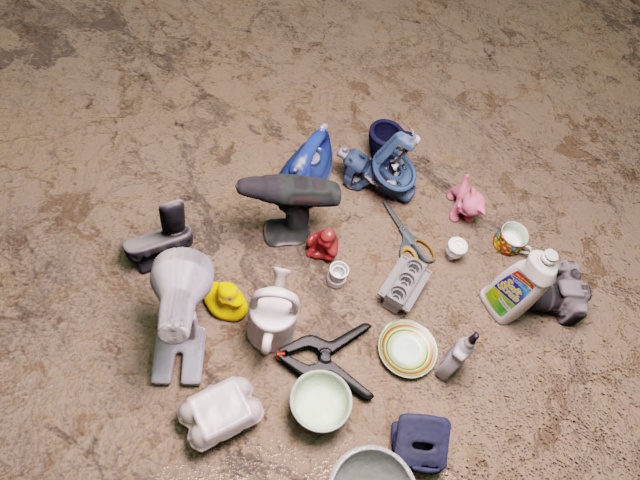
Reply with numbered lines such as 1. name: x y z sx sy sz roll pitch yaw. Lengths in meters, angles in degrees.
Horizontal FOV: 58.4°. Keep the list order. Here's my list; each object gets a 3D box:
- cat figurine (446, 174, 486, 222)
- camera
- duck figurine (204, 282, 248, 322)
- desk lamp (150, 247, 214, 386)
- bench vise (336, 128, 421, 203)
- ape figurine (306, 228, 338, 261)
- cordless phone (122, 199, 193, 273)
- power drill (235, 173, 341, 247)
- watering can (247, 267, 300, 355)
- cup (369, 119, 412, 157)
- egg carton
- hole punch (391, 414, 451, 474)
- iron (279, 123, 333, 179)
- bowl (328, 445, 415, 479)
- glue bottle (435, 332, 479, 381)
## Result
1. cat figurine: 0.365 -0.102 1.411 0.067 0.118 0.128 3 58 -8
2. camera: 0.537 0.113 1.317 0.137 0.101 0.143 5 58 -7
3. duck figurine: -0.198 0.116 1.198 0.104 0.086 0.078 34 59 12
4. desk lamp: -0.265 0.148 1.091 0.118 0.213 0.203 2 58 -8
5. bench vise: 0.145 -0.183 1.363 0.207 0.220 0.121 5 58 -6
6. ape figurine: 0.012 0.005 1.299 0.076 0.092 0.077 -31 68 -25
7. cordless phone: -0.343 -0.022 1.199 0.148 0.185 0.094 -22 64 -21
8. power drill: -0.073 -0.070 1.262 0.230 0.208 0.075 -6 59 -13
9. watering can: -0.093 0.136 1.139 0.101 0.194 0.172 -8 60 -14
10. cup: 0.177 -0.251 1.485 0.118 0.095 0.091 0 58 -10
11. egg carton: -0.187 0.325 1.080 0.150 0.069 0.107 -24 65 -22
12. hole punch: 0.194 0.390 1.092 0.108 0.091 0.101 8 57 -5
13. iron: -0.023 -0.205 1.394 0.118 0.141 0.258 23 57 5
14. bowl: 0.090 0.464 1.037 0.167 0.075 0.167 4 58 -7
15. glue bottle: 0.285 0.226 1.160 0.037 0.173 0.078 36 60 13
